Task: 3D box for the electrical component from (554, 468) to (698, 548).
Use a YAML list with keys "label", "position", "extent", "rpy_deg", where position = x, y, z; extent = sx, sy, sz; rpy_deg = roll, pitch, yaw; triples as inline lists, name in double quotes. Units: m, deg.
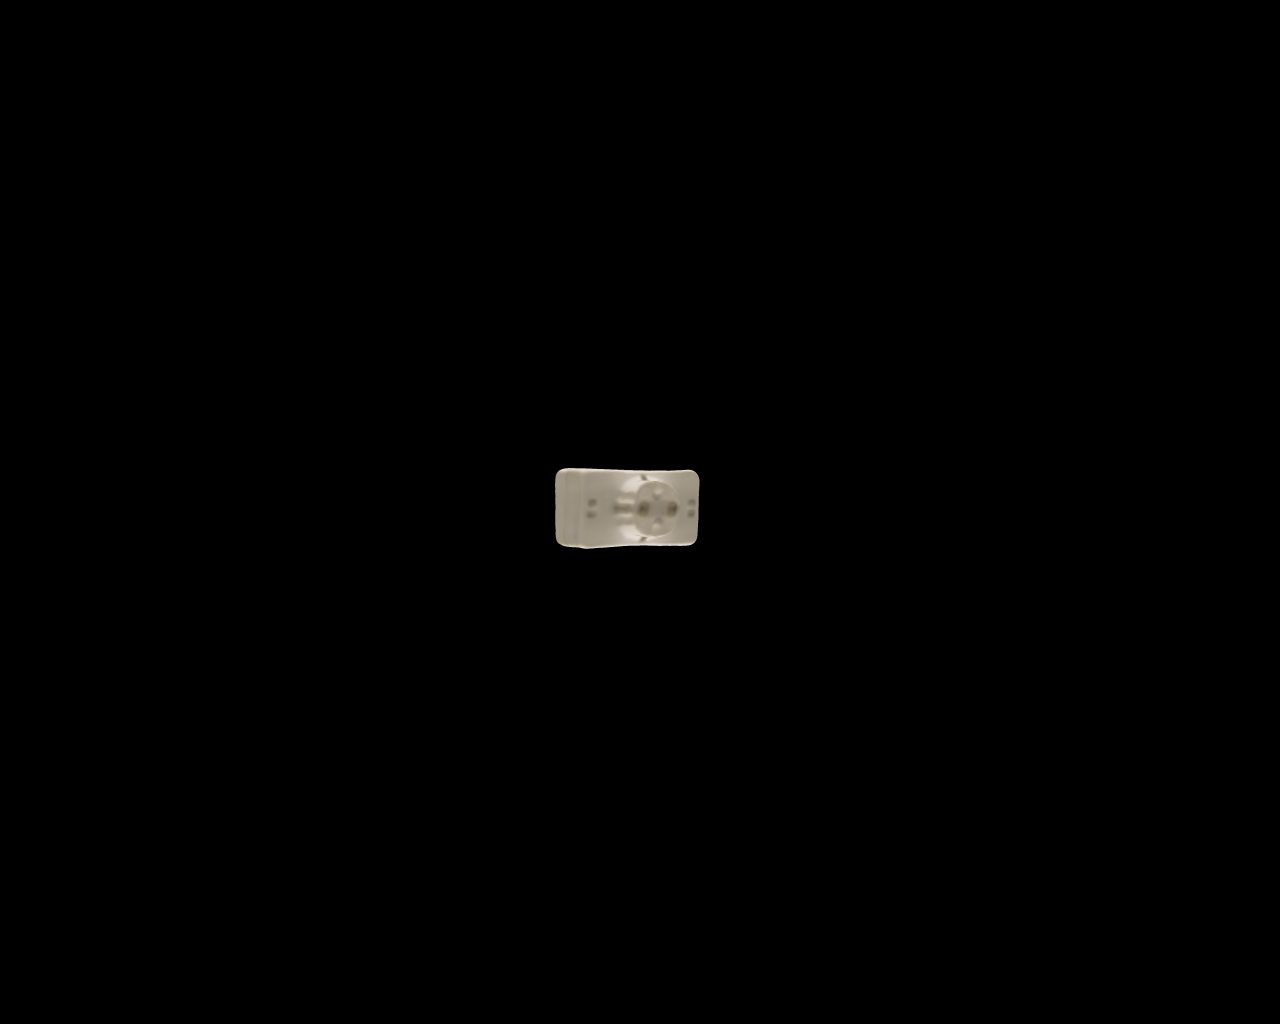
- label: "electrical component"
  position: [0.001, -0.003, 0.650]
  extent: [0.083, 0.047, 0.075]
  rpy_deg: [0, 0, -28]
